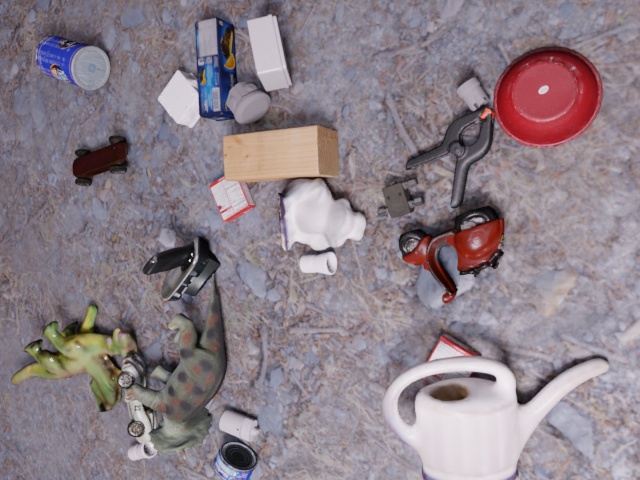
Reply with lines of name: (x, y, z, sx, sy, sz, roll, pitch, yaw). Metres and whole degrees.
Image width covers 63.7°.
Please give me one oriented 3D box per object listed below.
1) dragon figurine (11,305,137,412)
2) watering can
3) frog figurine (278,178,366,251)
dragon figurine: (-0.586, 0.319, 1.257, 0.405, 0.244, 0.123, -43, -9, 22)
watering can: (0.275, 0.287, 0.812, 0.347, 0.222, 0.105, -5, 12, 7)
frog figurine: (0.003, -0.048, 0.962, 0.159, 0.137, 0.123, -4, 7, -5)
